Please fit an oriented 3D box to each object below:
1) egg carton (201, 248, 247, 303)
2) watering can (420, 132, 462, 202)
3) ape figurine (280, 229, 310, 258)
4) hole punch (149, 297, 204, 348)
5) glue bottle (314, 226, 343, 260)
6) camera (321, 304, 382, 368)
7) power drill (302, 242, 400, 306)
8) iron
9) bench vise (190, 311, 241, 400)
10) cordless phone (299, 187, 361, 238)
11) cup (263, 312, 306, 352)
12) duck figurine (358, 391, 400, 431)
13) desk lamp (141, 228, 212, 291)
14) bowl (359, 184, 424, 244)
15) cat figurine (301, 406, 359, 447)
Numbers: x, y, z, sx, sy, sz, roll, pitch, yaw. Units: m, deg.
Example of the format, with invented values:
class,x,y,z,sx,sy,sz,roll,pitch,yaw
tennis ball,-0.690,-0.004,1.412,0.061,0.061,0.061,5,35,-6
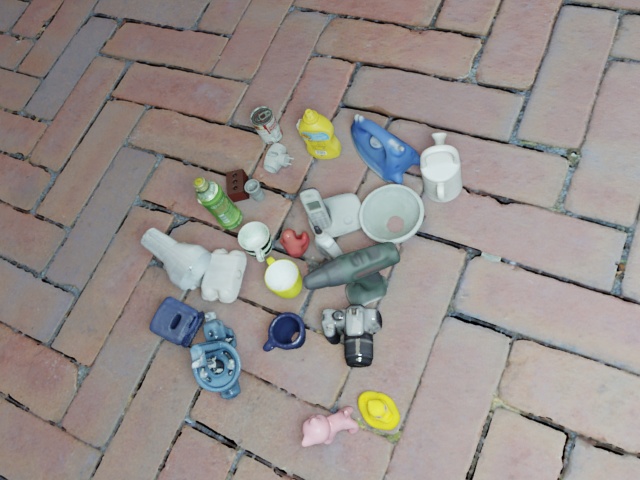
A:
class,x,y,z,sx,sy,sz,roll,pitch,yaw
egg carton,-0.255,0.096,1.535,0.107,0.069,0.150,3,67,17
watering can,0.300,-0.188,1.440,0.101,0.194,0.172,-23,62,5
ape figurine,-0.072,0.001,1.515,0.077,0.092,0.076,4,67,17
hole punch,-0.373,0.214,1.501,0.100,0.091,0.109,20,73,23
glue bottle,0.013,0.005,1.443,0.078,0.173,0.037,34,79,26
camera,0.074,0.230,1.364,0.143,0.101,0.137,-6,65,13
power drill,0.087,0.090,1.364,0.229,0.209,0.075,-26,62,3
iron,0.155,-0.272,1.548,0.119,0.142,0.257,-43,62,-6
bench vise,-0.270,0.270,1.374,0.121,0.220,0.207,-34,62,-1
cordless phone,0.029,-0.085,1.473,0.147,0.185,0.094,-18,62,7
cup,-0.080,0.242,1.405,0.118,0.095,0.091,-40,62,-4
duck figurine,0.127,0.380,1.289,0.104,0.086,0.077,35,79,26
desk lamp,-0.365,0.055,1.502,0.202,0.214,0.118,30,77,25
bowl,0.188,-0.055,1.478,0.167,0.075,0.167,-6,65,13
cat figurine,0.015,0.416,1.285,0.128,0.118,0.067,-28,62,2
